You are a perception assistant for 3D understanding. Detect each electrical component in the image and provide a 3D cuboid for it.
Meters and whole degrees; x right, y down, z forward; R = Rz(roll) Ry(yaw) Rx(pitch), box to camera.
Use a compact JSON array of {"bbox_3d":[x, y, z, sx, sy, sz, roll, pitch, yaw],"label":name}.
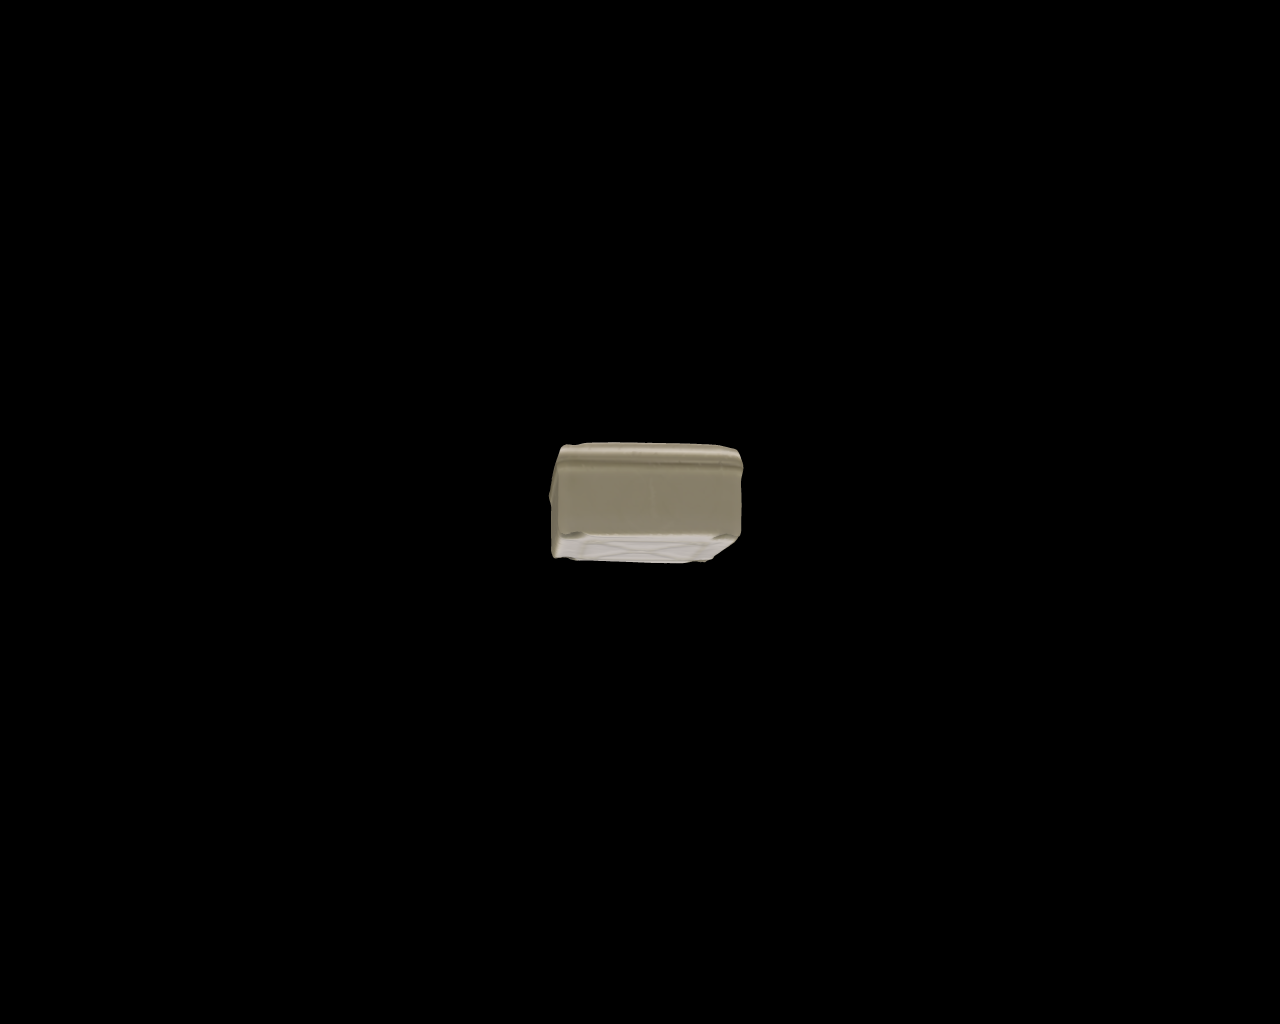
[{"bbox_3d":[0.001,-0.003,0.650,0.109,0.056,0.108,1,-11,-7],"label":"electrical component"}]
